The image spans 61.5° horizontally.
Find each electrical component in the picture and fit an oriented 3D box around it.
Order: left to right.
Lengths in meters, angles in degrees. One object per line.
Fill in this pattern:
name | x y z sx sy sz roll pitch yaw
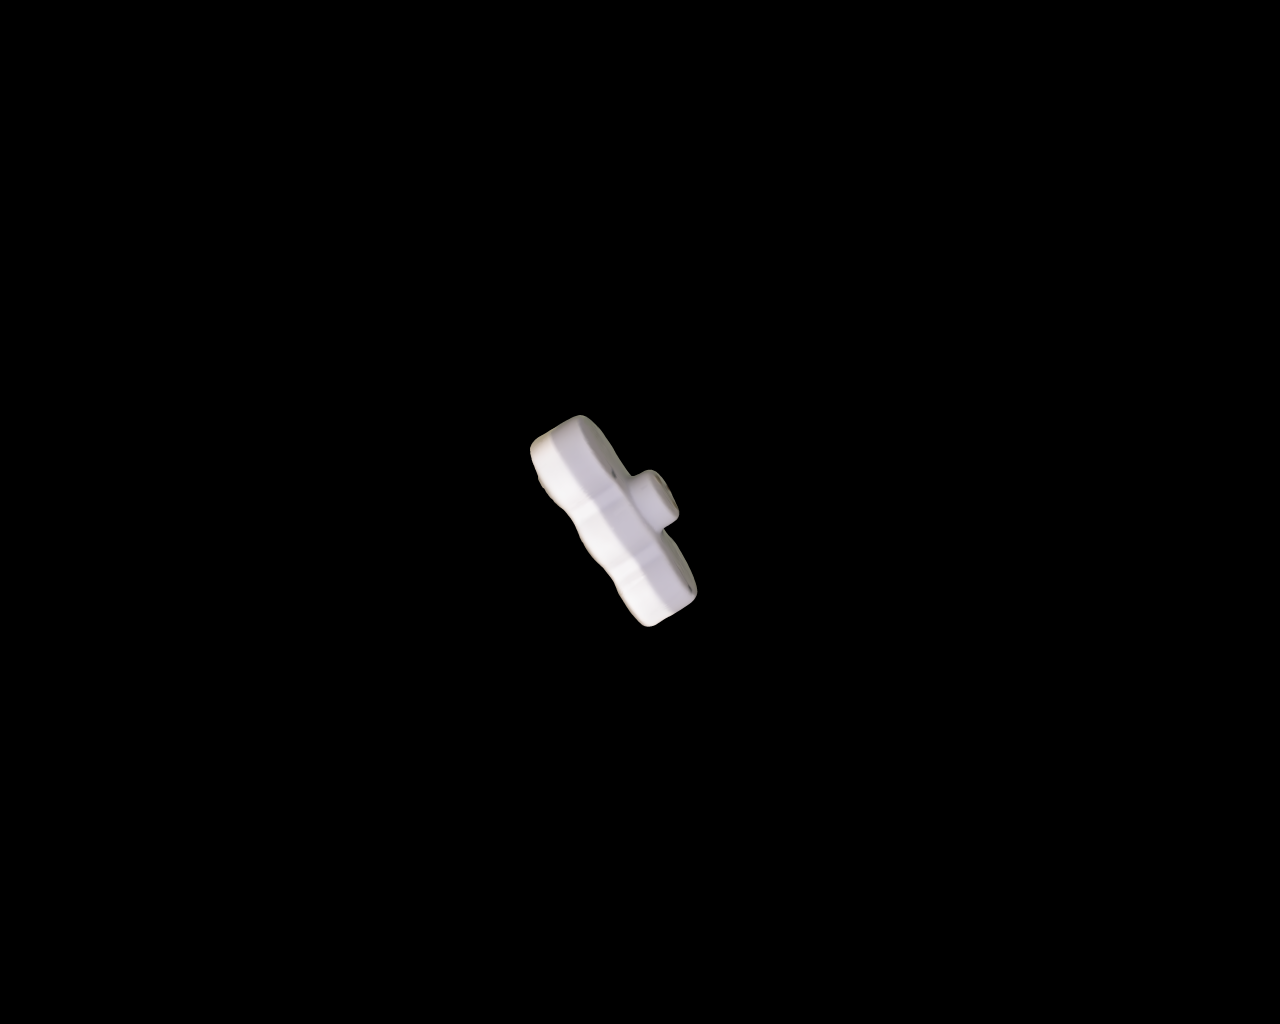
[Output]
electrical component | 0.001 -0.003 0.650 0.073 0.138 0.052 -30 15 9
